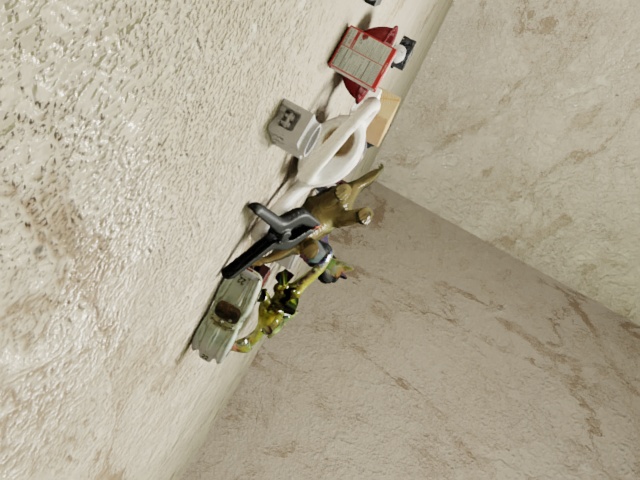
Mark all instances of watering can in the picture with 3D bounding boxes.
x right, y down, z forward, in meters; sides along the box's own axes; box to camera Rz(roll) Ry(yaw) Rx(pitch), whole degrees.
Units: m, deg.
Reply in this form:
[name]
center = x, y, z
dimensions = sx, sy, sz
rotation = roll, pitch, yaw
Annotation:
[watering can]
center = -0.004, -0.142, 1.017
dimensions = 0.346, 0.104, 0.225
rotation = -47, 179, 9

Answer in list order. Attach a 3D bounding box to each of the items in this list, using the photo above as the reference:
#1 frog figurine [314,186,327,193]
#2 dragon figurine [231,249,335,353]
[frog figurine]
center = 0.005, -0.076, 1.511
dimensions = 0.138, 0.124, 0.156
rotation = -11, 151, -40
[dragon figurine]
center = -0.109, 0.201, 1.562
dimensions = 0.415, 0.123, 0.238
rotation = -37, 163, -20
